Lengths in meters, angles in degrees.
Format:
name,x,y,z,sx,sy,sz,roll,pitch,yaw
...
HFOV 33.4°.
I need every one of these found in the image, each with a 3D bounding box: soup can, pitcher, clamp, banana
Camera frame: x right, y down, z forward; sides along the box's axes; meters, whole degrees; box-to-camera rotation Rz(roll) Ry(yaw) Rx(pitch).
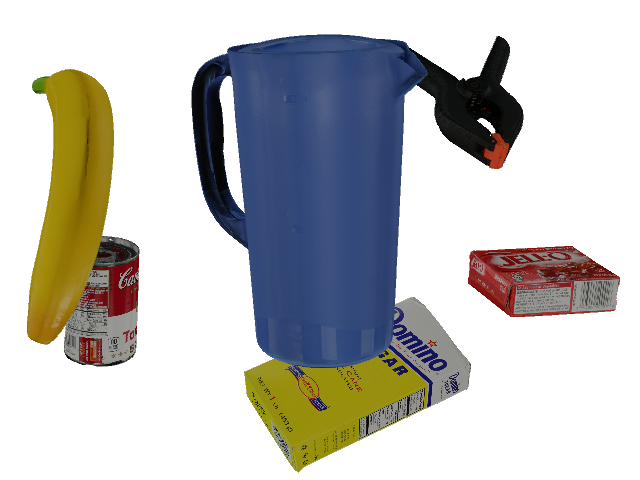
name,x,y,z,sx,sy,sz,roll,pitch,yaw
soup can,-0.200,0.055,0.968,0.068,0.102,0.068,4,20,-2
pitcher,-0.009,-0.034,0.814,0.144,0.243,0.149,-7,16,-21
clamp,0.126,-0.132,0.972,0.120,0.039,0.171,-3,44,-1
banana,-0.152,-0.036,0.653,0.037,0.198,0.070,14,-37,-30

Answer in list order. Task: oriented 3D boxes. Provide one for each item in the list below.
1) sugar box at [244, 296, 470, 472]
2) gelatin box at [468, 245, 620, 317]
name,x,y,z,sx,sy,sz,roll,pitch,yaw
sugar box,0.033,0.121,0.929,0.176,0.048,0.093,-25,51,-16
gelatin box,0.164,0.029,0.794,0.089,0.030,0.073,-2,18,-15
